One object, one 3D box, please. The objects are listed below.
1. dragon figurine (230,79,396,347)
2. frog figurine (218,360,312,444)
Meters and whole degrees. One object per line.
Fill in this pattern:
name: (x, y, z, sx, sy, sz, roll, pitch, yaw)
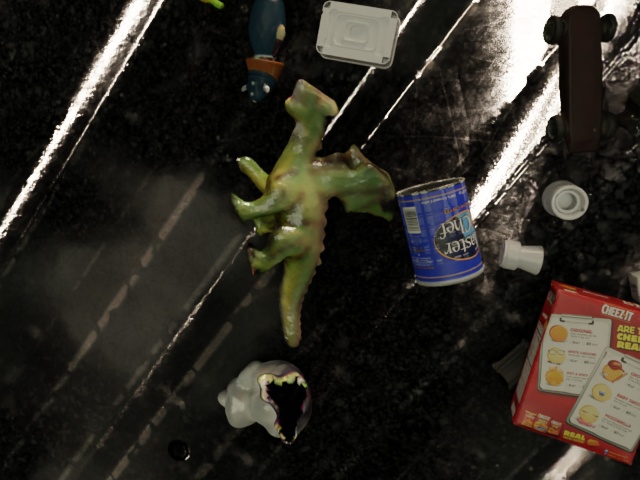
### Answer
dragon figurine: (0.002, -0.041, 0.807, 0.242, 0.124, 0.405, -15, 105, 5)
frog figurine: (-0.094, 0.276, 0.886, 0.136, 0.125, 0.157, 52, 141, -11)
